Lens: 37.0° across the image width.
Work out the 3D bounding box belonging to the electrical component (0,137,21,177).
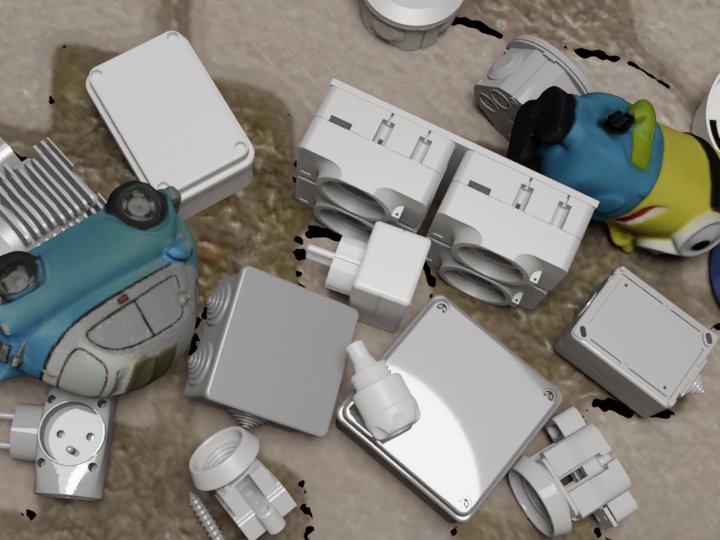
[{"bbox_3d":[-0.271,-0.055,0.734,0.081,0.043,0.043,-41,81,-14],"label":"electrical component"}]

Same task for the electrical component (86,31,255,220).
[{"bbox_3d":[-0.131,-0.099,0.750,0.078,0.057,0.113,-30,79,-12],"label":"electrical component"}]

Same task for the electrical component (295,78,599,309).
[{"bbox_3d":[0.050,-0.043,0.723,0.186,0.105,0.060,25,74,3],"label":"electrical component"}]

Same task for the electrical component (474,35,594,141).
[{"bbox_3d":[0.125,-0.123,0.767,0.080,0.080,0.051,43,81,8],"label":"electrical component"}]

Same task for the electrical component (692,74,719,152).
[{"bbox_3d":[0.295,-0.106,0.782,0.099,0.064,0.099,1,74,-4],"label":"electrical component"}]

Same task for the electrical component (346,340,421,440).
[{"bbox_3d":[0.010,0.072,0.664,0.035,0.035,0.061,-26,75,-11],"label":"electrical component"}]

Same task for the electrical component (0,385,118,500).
[{"bbox_3d":[-0.200,0.106,0.693,0.079,0.044,0.077,6,74,-3],"label":"electrical component"}]

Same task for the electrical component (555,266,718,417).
[{"bbox_3d":[0.190,0.055,0.730,0.096,0.061,0.061,38,75,6],"label":"electrical component"}]

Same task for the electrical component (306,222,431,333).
[{"bbox_3d":[0.000,0.000,0.719,0.076,0.083,0.047,20,74,1],"label":"electrical component"}]

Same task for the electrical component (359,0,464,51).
[{"bbox_3d":[0.038,-0.207,0.797,0.080,0.051,0.080,1,74,-4],"label":"electrical component"}]

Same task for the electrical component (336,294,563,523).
[{"bbox_3d":[0.057,0.092,0.711,0.109,0.056,0.108,40,75,7],"label":"electrical component"}]

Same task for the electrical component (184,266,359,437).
[{"bbox_3d":[-0.059,0.055,0.701,0.100,0.048,0.099,23,72,-26],"label":"electrical component"}]

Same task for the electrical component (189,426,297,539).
[{"bbox_3d":[-0.076,0.133,0.683,0.048,0.066,0.055,-38,114,-13],"label":"electrical component"}]

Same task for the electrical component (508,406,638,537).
[{"bbox_3d":[0.135,0.138,0.704,0.057,0.058,0.078,-28,78,-14],"label":"electrical component"}]
